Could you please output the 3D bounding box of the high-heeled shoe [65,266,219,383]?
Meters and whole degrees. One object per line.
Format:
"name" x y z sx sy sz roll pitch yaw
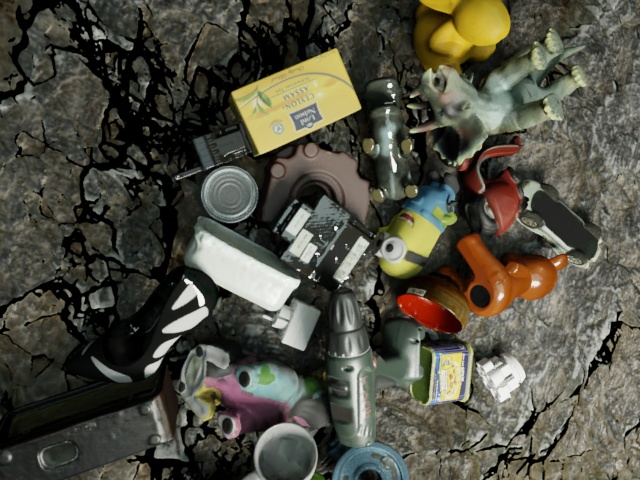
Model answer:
"high-heeled shoe" -0.247 0.112 0.709 0.249 0.086 0.145 -18 139 -1

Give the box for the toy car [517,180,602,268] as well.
"toy car" 0.412 -0.027 0.932 0.201 0.056 0.073 36 79 -16

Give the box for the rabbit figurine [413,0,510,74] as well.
"rabbit figurine" 0.215 -0.323 0.792 0.122 0.173 0.162 -29 106 -7

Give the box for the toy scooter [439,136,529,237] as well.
"toy scooter" 0.286 -0.103 0.876 0.135 0.075 0.184 -22 85 -10

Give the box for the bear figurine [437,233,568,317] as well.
"bear figurine" 0.308 0.052 0.892 0.196 0.120 0.132 -18 56 -38

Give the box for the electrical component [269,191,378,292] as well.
"electrical component" -0.002 -0.002 0.767 0.134 0.058 0.115 37 86 -17

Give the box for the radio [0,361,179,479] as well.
"radio" -0.312 0.249 0.724 0.230 0.131 0.073 -18 101 -13

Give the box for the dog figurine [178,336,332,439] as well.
"dog figurine" -0.075 0.220 0.806 0.219 0.192 0.108 17 92 -50

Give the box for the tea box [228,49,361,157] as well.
"tea box" -0.038 -0.199 0.789 0.170 0.068 0.098 -28 101 -12

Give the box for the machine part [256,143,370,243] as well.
"machine part" -0.009 -0.060 0.816 0.179 0.056 0.179 -2 97 -15

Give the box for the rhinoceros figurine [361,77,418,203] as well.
"rhinoceros figurine" 0.107 -0.148 0.813 0.073 0.112 0.190 -6 112 15

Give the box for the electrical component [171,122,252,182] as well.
"electrical component" -0.160 -0.124 0.762 0.119 0.075 0.047 -21 101 -9

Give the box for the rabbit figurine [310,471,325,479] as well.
"rabbit figurine" -0.098 0.392 0.805 0.170 0.121 0.159 4 116 -30

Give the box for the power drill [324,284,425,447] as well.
"power drill" 0.082 0.168 0.791 0.086 0.207 0.231 2 95 30

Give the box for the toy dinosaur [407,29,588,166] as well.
"toy dinosaur" 0.285 -0.220 0.827 0.405 0.192 0.131 -28 97 -48

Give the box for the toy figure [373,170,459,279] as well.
"toy figure" 0.158 -0.021 0.852 0.089 0.082 0.180 38 83 -13

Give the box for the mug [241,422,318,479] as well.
"mug" -0.056 0.309 0.715 0.109 0.107 0.081 -32 60 -24

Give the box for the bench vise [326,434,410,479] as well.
"bench vise" 0.099 0.394 0.802 0.129 0.240 0.223 -32 86 -6

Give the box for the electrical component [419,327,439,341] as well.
"electrical component" 0.183 0.121 0.900 0.063 0.021 0.094 -34 101 -10
